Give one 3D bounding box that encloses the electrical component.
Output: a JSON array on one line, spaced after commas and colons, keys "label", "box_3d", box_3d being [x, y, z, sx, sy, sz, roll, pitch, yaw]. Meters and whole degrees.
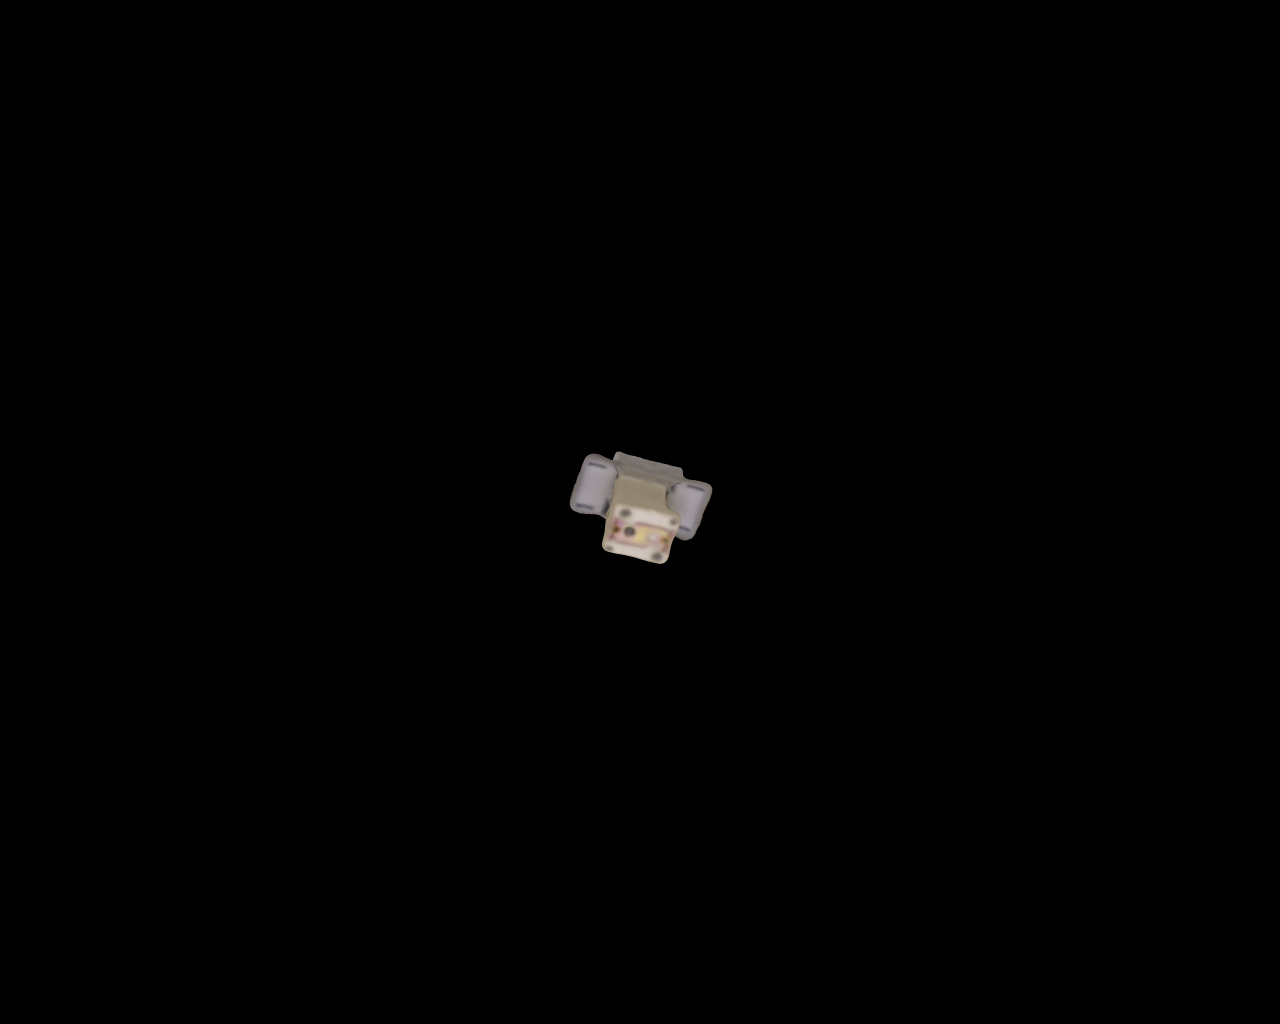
[{"label": "electrical component", "box_3d": [0.001, -0.003, 0.650, 0.081, 0.042, 0.064, 14, 33, -9]}]
